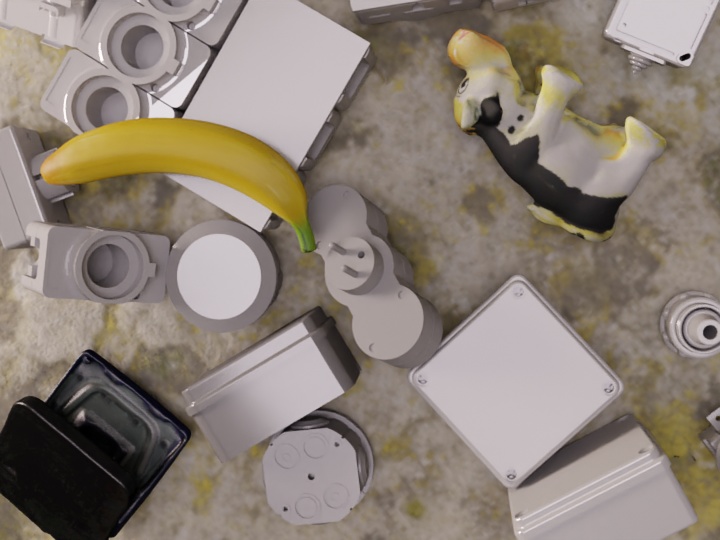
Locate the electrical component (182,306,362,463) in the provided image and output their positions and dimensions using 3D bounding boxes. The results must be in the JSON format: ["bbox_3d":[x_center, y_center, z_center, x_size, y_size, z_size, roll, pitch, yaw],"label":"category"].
[{"bbox_3d":[-0.062,0.079,0.767,0.113,0.078,0.057,-31,92,7],"label":"electrical component"}]

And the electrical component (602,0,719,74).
[{"bbox_3d":[0.208,-0.180,0.737,0.062,0.061,0.096,23,103,5],"label":"electrical component"}]

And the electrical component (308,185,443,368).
[{"bbox_3d":[0.000,0.000,0.734,0.052,0.074,0.138,-35,64,13],"label":"electrical component"}]

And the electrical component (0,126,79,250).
[{"bbox_3d":[-0.234,-0.067,0.795,0.076,0.047,0.083,-20,90,7],"label":"electrical component"}]

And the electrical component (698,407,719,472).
[{"bbox_3d":[0.267,0.126,0.743,0.048,0.055,0.066,-39,88,6],"label":"electrical component"}]

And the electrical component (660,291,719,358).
[{"bbox_3d":[0.235,0.040,0.740,0.048,0.062,0.048,0,93,6],"label":"electrical component"}]

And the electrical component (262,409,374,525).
[{"bbox_3d":[-0.032,0.144,0.780,0.080,0.051,0.080,0,93,6],"label":"electrical component"}]

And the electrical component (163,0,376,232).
[{"bbox_3d":[-0.065,-0.113,0.767,0.089,0.062,0.150,31,95,4],"label":"electrical component"}]

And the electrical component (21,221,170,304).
[{"bbox_3d":[-0.186,-0.005,0.766,0.089,0.056,0.050,4,94,-35],"label":"electrical component"}]

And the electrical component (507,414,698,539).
[{"bbox_3d":[0.160,0.156,0.731,0.109,0.109,0.056,-29,92,7],"label":"electrical component"}]

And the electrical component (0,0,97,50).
[{"bbox_3d":[-0.247,-0.211,0.779,0.121,0.078,0.063,21,124,5],"label":"electrical component"}]

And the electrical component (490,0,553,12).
[{"bbox_3d":[0.113,-0.234,0.745,0.059,0.054,0.095,-10,91,7],"label":"electrical component"}]

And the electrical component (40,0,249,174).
[{"bbox_3d":[-0.150,-0.157,0.774,0.089,0.062,0.150,32,96,4],"label":"electrical component"}]

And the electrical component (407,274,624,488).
[{"bbox_3d":[0.109,0.076,0.758,0.109,0.056,0.108,-43,87,6],"label":"electrical component"}]

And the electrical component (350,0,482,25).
[{"bbox_3d":[0.031,-0.255,0.750,0.089,0.062,0.150,-8,92,7],"label":"electrical component"}]

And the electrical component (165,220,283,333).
[{"bbox_3d":[-0.096,0.004,0.781,0.080,0.051,0.080,0,93,6],"label":"electrical component"}]
